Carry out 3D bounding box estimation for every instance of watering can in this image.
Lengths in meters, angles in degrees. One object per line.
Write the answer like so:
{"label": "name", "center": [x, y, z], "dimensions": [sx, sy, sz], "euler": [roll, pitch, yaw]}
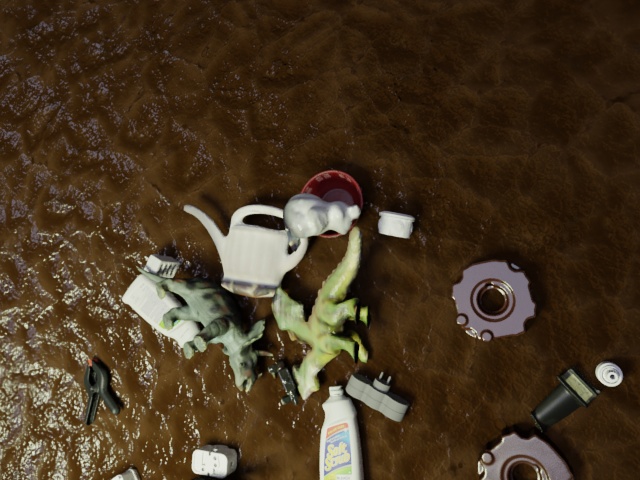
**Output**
{"label": "watering can", "center": [-0.194, 0.021, 1.267], "dimensions": [0.348, 0.225, 0.103], "euler": [7, -5, 19]}

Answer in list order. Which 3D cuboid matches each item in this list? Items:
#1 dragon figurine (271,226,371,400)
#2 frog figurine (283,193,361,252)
{"label": "dragon figurine", "center": [-0.009, 0.163, 1.147], "dimensions": [0.243, 0.407, 0.123], "euler": [3, 10, 26]}
{"label": "frog figurine", "center": [0.003, -0.057, 1.130], "dimensions": [0.158, 0.122, 0.138], "euler": [-22, 3, 18]}
